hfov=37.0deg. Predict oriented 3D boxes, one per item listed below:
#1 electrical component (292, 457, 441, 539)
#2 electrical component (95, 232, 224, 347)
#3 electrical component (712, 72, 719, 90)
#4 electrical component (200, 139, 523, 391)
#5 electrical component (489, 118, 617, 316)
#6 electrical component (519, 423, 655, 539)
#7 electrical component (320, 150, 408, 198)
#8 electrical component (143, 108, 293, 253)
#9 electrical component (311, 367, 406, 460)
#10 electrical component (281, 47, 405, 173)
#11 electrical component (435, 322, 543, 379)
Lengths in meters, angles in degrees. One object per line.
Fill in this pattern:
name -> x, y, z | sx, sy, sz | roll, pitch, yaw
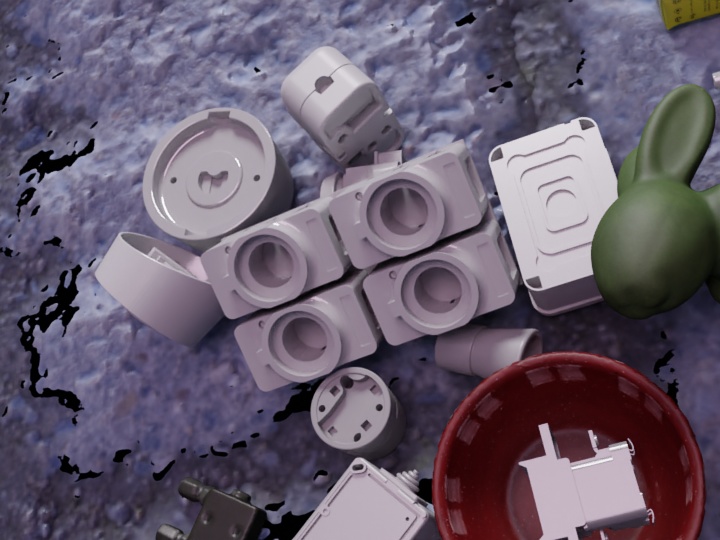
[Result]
electrical component -> 0.009, 0.167, 0.682 | 0.062, 0.061, 0.096 | 35, 84, 29
electrical component -> -0.139, 0.009, 0.783 | 0.099, 0.099, 0.064 | 39, 92, 28
electrical component -> 0.270, -0.135, 0.725 | 0.061, 0.035, 0.035 | -14, 65, 17
electrical component -> 0.000, 0.000, 0.717 | 0.186, 0.060, 0.105 | -21, 98, 17
electrical component -> 0.139, -0.034, 0.719 | 0.078, 0.057, 0.113 | -18, 64, 12
electrical component -> 0.128, 0.126, 0.602 | 0.064, 0.042, 0.081 | -17, 65, 12
electrical component -> 0.006, -0.044, 0.772 | 0.057, 0.058, 0.078 | -6, 67, 14
electrical component -> -0.102, -0.061, 0.816 | 0.108, 0.060, 0.108 | -7, 67, 17
electrical component -> 0.001, 0.098, 0.721 | 0.055, 0.047, 0.055 | -7, 67, 17
electrical component -> -0.014, -0.115, 0.786 | 0.054, 0.095, 0.059 | -44, 61, -1
electrical component -> 0.083, 0.055, 0.713 | 0.065, 0.044, 0.044 | 11, 73, 29
